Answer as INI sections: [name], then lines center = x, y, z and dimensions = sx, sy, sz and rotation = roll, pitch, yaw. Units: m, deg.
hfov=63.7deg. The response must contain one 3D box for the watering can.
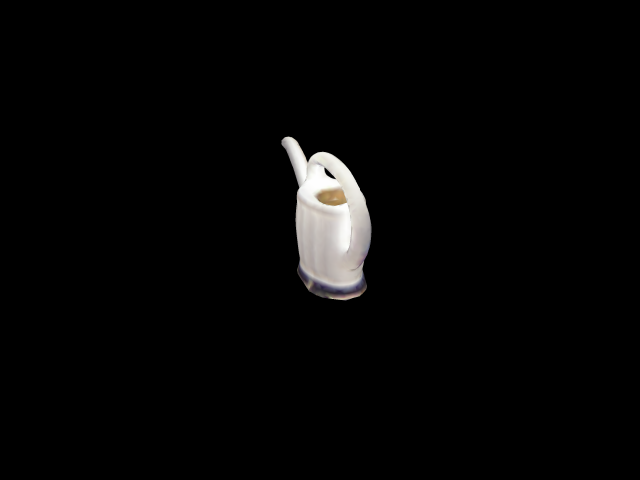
[watering can]
center = 0.003, -0.043, 0.850
dimensions = 0.104, 0.220, 0.353
rotation = -8, 25, -18
